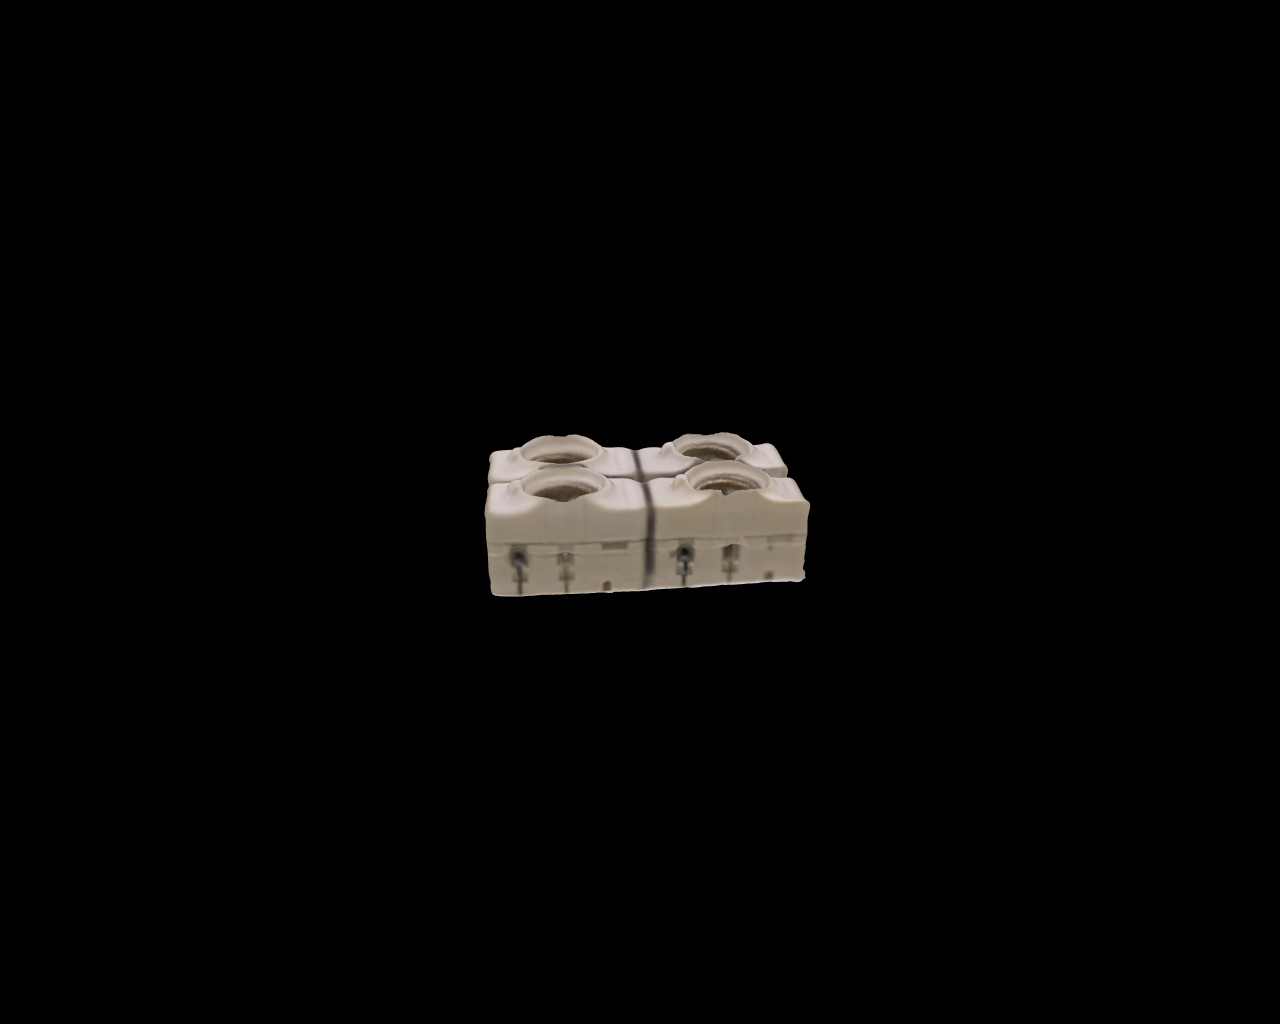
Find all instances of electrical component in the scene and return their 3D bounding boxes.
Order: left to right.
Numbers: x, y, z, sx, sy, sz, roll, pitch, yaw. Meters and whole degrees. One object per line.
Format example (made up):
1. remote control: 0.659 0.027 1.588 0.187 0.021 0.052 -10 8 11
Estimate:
1. electrical component: 0.001 -0.003 0.650 0.186 0.060 0.105 -2 24 -5
